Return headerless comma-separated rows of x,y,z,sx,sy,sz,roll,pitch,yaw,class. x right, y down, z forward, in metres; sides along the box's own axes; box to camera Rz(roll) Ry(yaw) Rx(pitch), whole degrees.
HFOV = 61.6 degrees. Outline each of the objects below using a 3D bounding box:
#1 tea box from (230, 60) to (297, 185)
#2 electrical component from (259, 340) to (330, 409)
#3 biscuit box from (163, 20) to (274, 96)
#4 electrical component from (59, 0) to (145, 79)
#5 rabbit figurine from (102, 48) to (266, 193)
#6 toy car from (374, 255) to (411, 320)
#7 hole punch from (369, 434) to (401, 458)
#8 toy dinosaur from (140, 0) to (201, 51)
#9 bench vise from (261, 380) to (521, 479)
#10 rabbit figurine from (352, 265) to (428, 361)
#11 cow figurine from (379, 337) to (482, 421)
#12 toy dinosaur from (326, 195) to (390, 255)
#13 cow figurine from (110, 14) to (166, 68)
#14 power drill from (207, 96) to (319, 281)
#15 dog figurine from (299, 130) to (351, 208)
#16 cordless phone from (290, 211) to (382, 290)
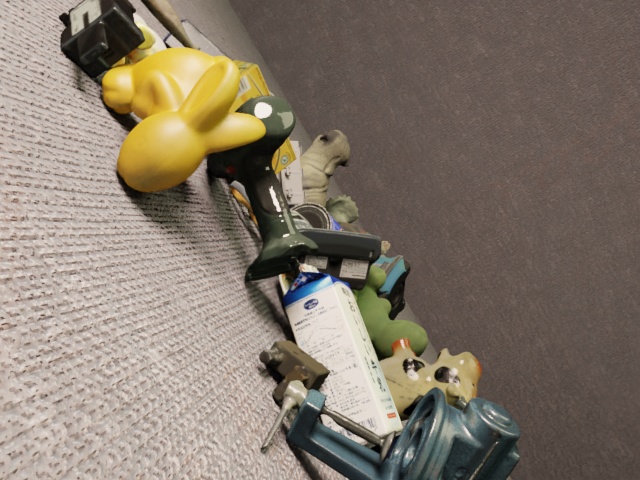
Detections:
-0.114,-0.171,0.817,0.068,0.098,0.169,28,-30,43,tea box
-0.025,0.148,0.582,0.078,0.045,0.102,32,0,13,electrical component
-0.166,-0.263,0.881,0.202,0.063,0.059,40,-24,-19,biscuit box
-0.224,-0.210,0.555,0.047,0.075,0.119,46,11,-52,electrical component
-0.139,-0.113,0.545,0.173,0.162,0.121,-83,157,-47,rabbit figurine
0.099,0.091,0.984,0.103,0.109,0.161,25,-37,25,toy car
0.109,0.269,0.655,0.092,0.142,0.116,54,21,-5,hole punch
-0.300,-0.407,0.660,0.471,0.105,0.199,54,9,-13,toy dinosaur
0.063,0.219,0.510,0.241,0.223,0.129,28,25,6,bench vise
0.081,0.144,0.845,0.170,0.159,0.121,33,30,26,rabbit figurine
0.125,0.204,0.725,0.085,0.195,0.127,63,4,-50,cow figurine
0.048,0.041,1.128,0.192,0.131,0.405,39,26,-20,toy dinosaur
-0.209,-0.214,0.691,0.167,0.068,0.098,51,6,-47,cow figurine
-0.079,-0.057,0.675,0.232,0.086,0.207,-37,-118,59,power drill
-0.002,-0.103,1.058,0.172,0.191,0.121,57,9,-22,dog figurine
-0.001,-0.003,0.838,0.146,0.088,0.184,6,21,-22,cordless phone
